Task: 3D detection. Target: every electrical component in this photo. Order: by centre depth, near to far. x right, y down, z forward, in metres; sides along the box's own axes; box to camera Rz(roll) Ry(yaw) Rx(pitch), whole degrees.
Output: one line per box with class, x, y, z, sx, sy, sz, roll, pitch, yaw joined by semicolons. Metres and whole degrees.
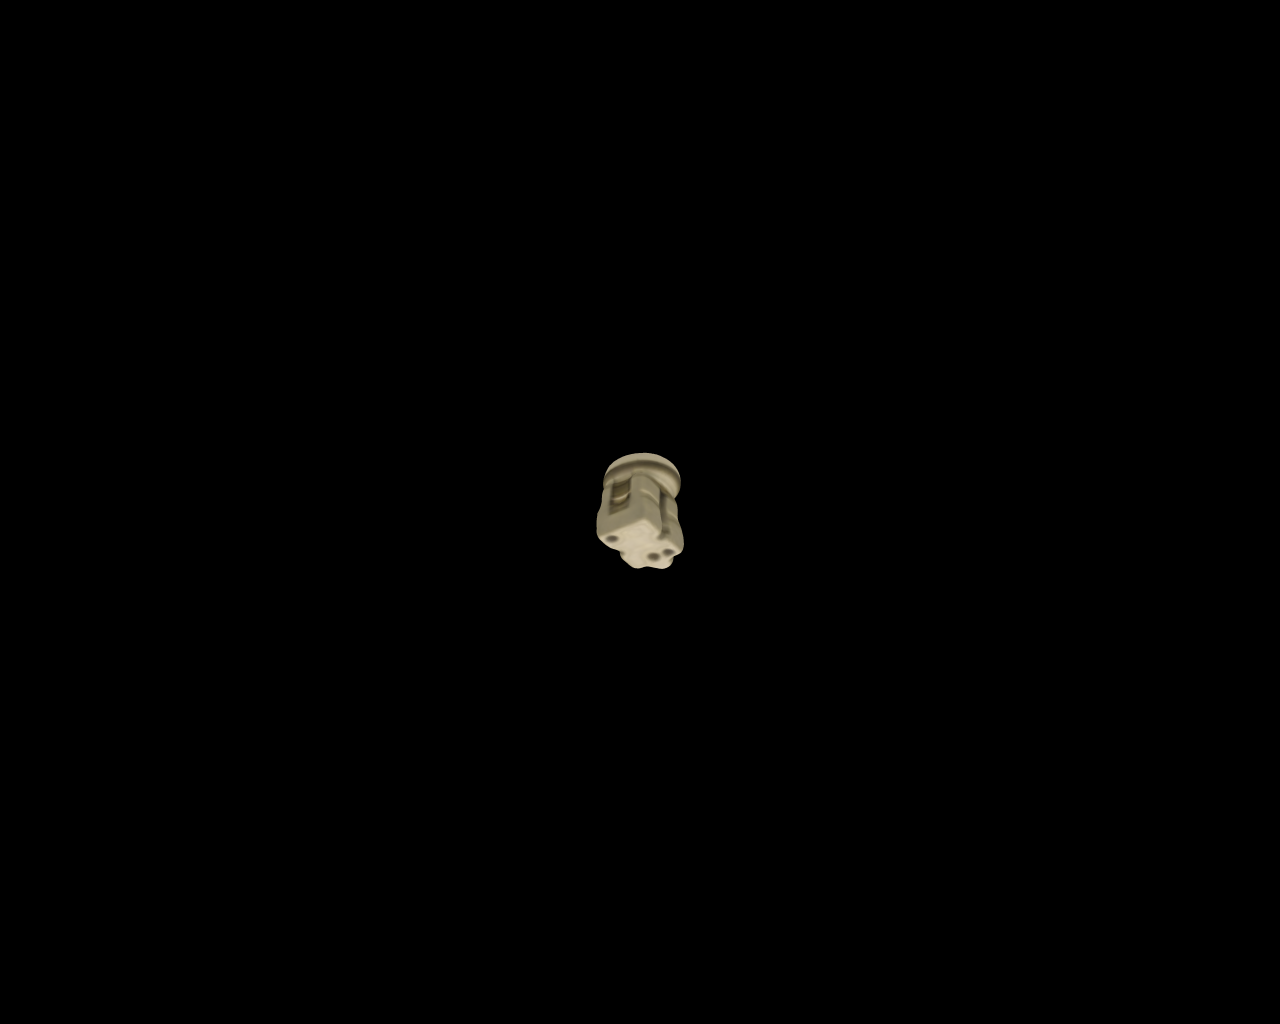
electrical component;0.001;-0.003;0.650;0.048;0.055;0.066;-20;-40;25
